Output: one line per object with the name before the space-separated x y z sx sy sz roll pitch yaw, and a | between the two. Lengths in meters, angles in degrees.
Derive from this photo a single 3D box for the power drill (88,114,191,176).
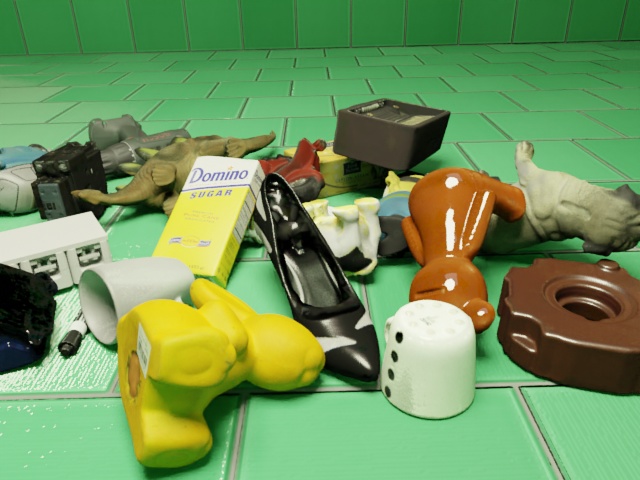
power drill | -0.390 -0.191 1.072 0.232 0.085 0.208 -21 29 -35

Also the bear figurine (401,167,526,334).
bear figurine | 0.155 0.022 0.586 0.132 0.120 0.196 22 56 -37

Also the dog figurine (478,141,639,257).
dog figurine | 0.265 -0.017 0.645 0.121 0.172 0.191 33 15 -24

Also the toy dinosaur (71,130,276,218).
toy dinosaur | -0.206 -0.133 0.928 0.199 0.104 0.471 17 27 37

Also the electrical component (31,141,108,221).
electrical component | -0.374 -0.078 0.811 0.058 0.114 0.134 -3 27 5

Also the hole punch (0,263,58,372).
hole punch | -0.339 0.083 0.546 0.115 0.092 0.142 23 11 -31

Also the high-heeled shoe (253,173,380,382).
high-heeled shoe | -0.004 0.026 0.557 0.086 0.145 0.249 -16 29 -24

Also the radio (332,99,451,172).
radio | 0.119 -0.178 0.873 0.131 0.073 0.229 18 24 20

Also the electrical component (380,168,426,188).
electrical component | 0.153 -0.099 0.903 0.078 0.045 0.102 -26 36 -37

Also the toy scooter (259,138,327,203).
toy scooter | -0.056 -0.103 0.826 0.184 0.075 0.135 -1 49 38

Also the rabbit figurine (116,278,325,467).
rabbit figurine | -0.084 0.105 0.476 0.173 0.121 0.163 0 14 -29

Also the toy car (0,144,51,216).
toy car | -0.490 -0.090 0.873 0.103 0.109 0.161 37 29 18

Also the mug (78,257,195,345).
mug | -0.182 0.061 0.574 0.110 0.080 0.107 27 30 32

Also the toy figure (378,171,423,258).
toy figure | 0.120 -0.034 0.743 0.089 0.082 0.180 18 25 9

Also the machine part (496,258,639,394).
machine part | 0.267 0.077 0.543 0.179 0.056 0.179 -2 28 1

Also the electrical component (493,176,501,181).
electrical component | 0.243 -0.053 0.776 0.119 0.074 0.048 -2 27 8

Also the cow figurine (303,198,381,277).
cow figurine | -0.001 -0.003 0.687 0.168 0.098 0.068 1 16 40

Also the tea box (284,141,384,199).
tea box | 0.032 -0.130 0.944 0.170 0.068 0.098 -17 32 -26
